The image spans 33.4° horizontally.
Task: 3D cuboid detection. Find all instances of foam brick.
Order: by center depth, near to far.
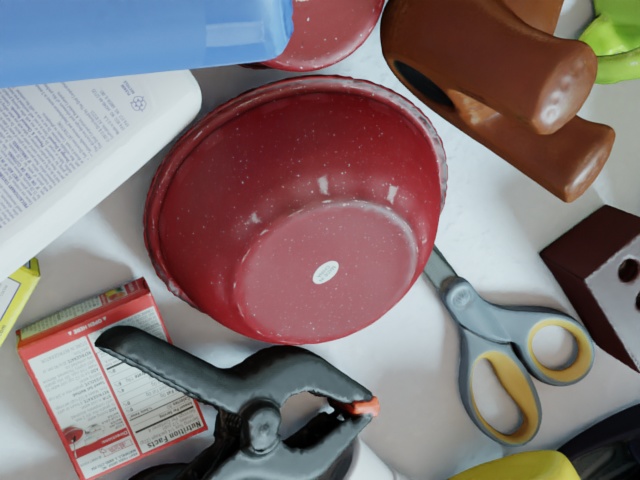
[{"bbox_3d":[0.177,0.028,0.622,0.053,0.051,0.078,-38,111,-4],"label":"foam brick"}]

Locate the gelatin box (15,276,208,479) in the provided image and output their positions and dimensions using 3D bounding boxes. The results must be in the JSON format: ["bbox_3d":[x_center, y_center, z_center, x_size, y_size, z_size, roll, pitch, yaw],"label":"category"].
[{"bbox_3d":[-0.109,0.074,0.564,0.073,0.030,0.089,-23,112,-10],"label":"gelatin box"}]

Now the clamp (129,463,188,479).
[{"bbox_3d":[-0.108,0.174,0.565,0.209,0.036,0.164,-35,87,-26],"label":"clamp"}]

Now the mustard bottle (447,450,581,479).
[{"bbox_3d":[0.142,0.221,0.624,0.096,0.058,0.191,-26,97,32],"label":"mustard bottle"}]

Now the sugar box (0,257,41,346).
[{"bbox_3d":[-0.233,0.012,0.504,0.176,0.048,0.093,30,92,-18],"label":"sugar box"}]

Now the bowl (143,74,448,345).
[{"bbox_3d":[-0.003,0.001,0.528,0.162,0.055,0.162,-10,132,-12],"label":"bowl"}]

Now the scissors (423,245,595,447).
[{"bbox_3d":[0.099,0.029,0.619,0.096,0.016,0.202,-26,110,-10],"label":"scissors"}]

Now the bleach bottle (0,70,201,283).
[{"bbox_3d":[-0.175,-0.018,0.462,0.250,0.068,0.102,-41,93,-17],"label":"bleach bottle"}]

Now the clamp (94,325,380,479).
[{"bbox_3d":[-0.044,0.088,0.558,0.171,0.039,0.120,-16,108,-37],"label":"clamp"}]

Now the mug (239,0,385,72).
[{"bbox_3d":[-0.024,-0.133,0.505,0.093,0.081,0.117,-38,111,-4],"label":"mug"}]

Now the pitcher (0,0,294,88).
[{"bbox_3d":[-0.133,-0.122,0.405,0.243,0.145,0.149,-3,79,0],"label":"pitcher"}]
